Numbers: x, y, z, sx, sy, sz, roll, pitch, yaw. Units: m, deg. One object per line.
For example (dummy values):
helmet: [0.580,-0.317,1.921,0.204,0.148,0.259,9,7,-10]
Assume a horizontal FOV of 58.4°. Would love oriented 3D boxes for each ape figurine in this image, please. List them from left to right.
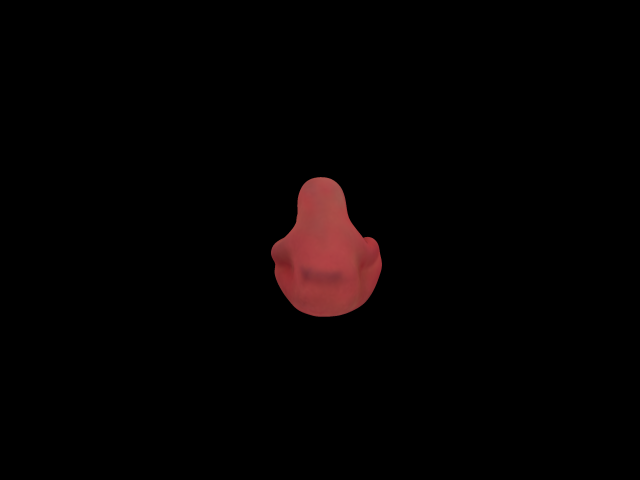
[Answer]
ape figurine: [0.004,0.001,0.400,0.077,0.092,0.076,3,16,11]
